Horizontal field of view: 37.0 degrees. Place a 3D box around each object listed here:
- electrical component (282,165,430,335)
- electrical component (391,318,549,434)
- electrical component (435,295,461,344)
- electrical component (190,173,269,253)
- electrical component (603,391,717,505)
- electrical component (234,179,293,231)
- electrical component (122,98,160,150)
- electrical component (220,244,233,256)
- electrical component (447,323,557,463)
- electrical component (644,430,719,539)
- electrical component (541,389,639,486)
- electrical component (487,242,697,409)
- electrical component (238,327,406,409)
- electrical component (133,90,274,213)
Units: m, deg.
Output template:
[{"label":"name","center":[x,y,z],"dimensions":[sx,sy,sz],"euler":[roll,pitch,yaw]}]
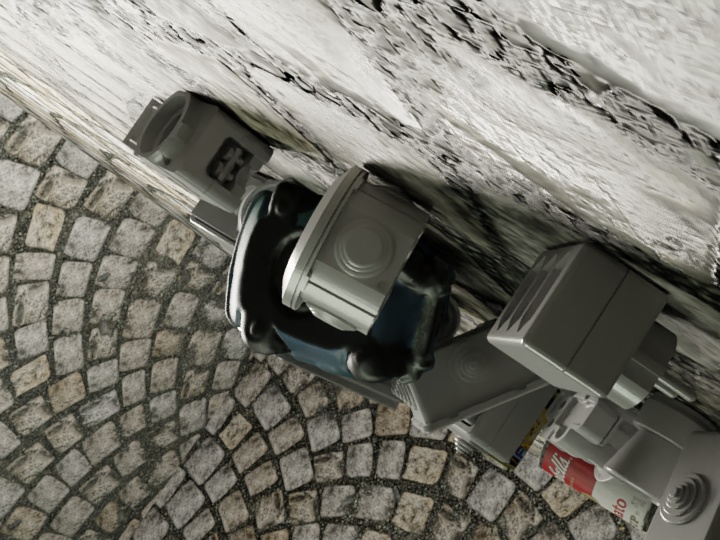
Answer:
[{"label":"electrical component","center":[-0.003,-0.009,0.550],"dimensions":[0.051,0.080,0.080],"euler":[28,175,3]},{"label":"electrical component","center":[0.071,0.067,0.714],"dimensions":[0.099,0.100,0.048],"euler":[118,130,-85]},{"label":"electrical component","center":[0.049,0.036,0.850],"dimensions":[0.043,0.043,0.081],"euler":[34,175,-6]},{"label":"electrical component","center":[-0.082,-0.040,0.856],"dimensions":[0.096,0.061,0.061],"euler":[29,173,45]},{"label":"electrical component","center":[0.176,0.105,0.628],"dimensions":[0.045,0.055,0.045],"euler":[34,175,3]},{"label":"electrical component","center":[-0.057,-0.034,0.783],"dimensions":[0.078,0.058,0.057],"euler":[33,178,5]},{"label":"electrical component","center":[-0.138,-0.092,0.836],"dimensions":[0.081,0.042,0.064],"euler":[35,179,-6]},{"label":"electrical component","center":[-0.067,-0.020,0.951],"dimensions":[0.096,0.061,0.061],"euler":[31,174,28]},{"label":"electrical component","center":[0.097,0.097,0.824],"dimensions":[0.061,0.096,0.062],"euler":[39,174,-37]},{"label":"electrical component","center":[0.202,0.141,0.566],"dimensions":[0.100,0.099,0.048],"euler":[35,162,-18]},{"label":"electrical component","center":[0.167,0.111,0.741],"dimensions":[0.057,0.058,0.078],"euler":[37,175,-5]},{"label":"electrical component","center":[0.101,0.030,0.434],"dimensions":[0.077,0.047,0.066],"euler":[34,175,-3]},{"label":"electrical component","center":[-0.022,0.047,0.792],"dimensions":[0.109,0.056,0.109],"euler":[27,178,-24]},{"label":"electrical component","center":[-0.107,-0.079,0.699],"dimensions":[0.056,0.050,0.089],"euler":[36,174,-32]}]
